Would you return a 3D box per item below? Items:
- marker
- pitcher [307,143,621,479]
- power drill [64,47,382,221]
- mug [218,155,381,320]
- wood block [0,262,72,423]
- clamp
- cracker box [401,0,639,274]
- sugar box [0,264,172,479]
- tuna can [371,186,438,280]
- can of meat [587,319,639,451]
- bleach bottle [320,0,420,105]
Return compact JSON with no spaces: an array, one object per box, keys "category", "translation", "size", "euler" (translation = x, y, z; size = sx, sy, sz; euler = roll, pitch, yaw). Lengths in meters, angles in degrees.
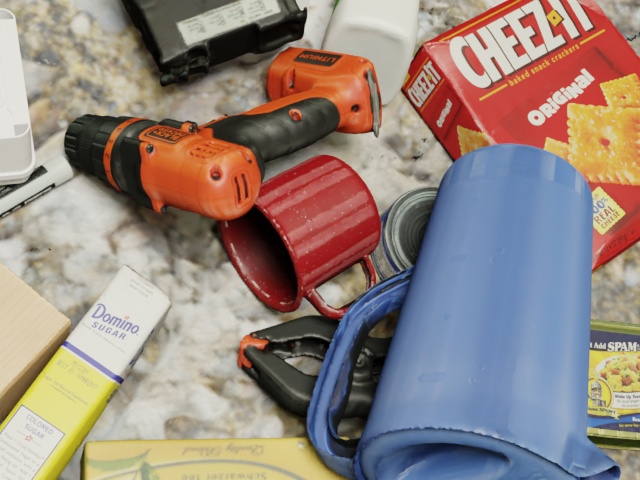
[{"category":"marker","translation":[-0.224,-0.021,0.728],"size":[0.121,0.020,0.020],"euler":[-34,82,-24]},{"category":"pitcher","translation":[0.099,0.056,0.679],"size":[0.149,0.145,0.242],"euler":[27,50,-12]},{"category":"power drill","translation":[-0.064,-0.079,0.742],"size":[0.187,0.057,0.185],"euler":[-32,36,-34]},{"category":"mug","translation":[-0.005,0.001,0.743],"size":[0.081,0.093,0.117],"euler":[-30,76,-28]},{"category":"wood block","translation":[-0.254,0.106,0.635],"size":[0.091,0.090,0.205],"euler":[40,65,1]},{"category":"clamp","translation":[0.032,0.087,0.741],"size":[0.171,0.039,0.120],"euler":[21,44,4]},{"category":"cracker box","translation":[0.191,-0.089,0.839],"size":[0.164,0.072,0.214],"euler":[-30,80,-24]},{"category":"sugar box","translation":[-0.159,0.105,0.659],"size":[0.048,0.093,0.176],"euler":[37,66,-1]},{"category":"tuna can","translation":[0.083,0.004,0.796],"size":[0.086,0.034,0.086],"euler":[5,69,-14]},{"category":"can of meat","translation":[0.212,0.107,0.781],"size":[0.102,0.057,0.084],"euler":[7,71,-13]},{"category":"bleach bottle","translation":[0.055,-0.237,0.853],"size":[0.068,0.103,0.250],"euler":[14,61,-4]}]
